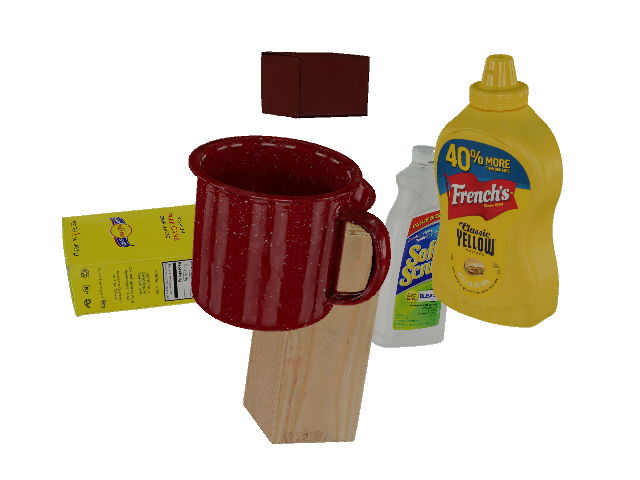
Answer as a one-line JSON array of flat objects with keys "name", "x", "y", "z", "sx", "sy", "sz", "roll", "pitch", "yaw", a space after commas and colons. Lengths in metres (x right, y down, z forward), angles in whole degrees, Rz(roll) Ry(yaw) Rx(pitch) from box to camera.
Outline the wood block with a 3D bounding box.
[{"name": "wood block", "x": -0.007, "y": 0.080, "z": 1.017, "sx": 0.090, "sy": 0.206, "sz": 0.091, "roll": 2, "pitch": 15, "yaw": -23}]

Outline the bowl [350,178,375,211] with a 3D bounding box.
[{"name": "bowl", "x": -0.022, "y": -0.033, "z": 1.175, "sx": 0.162, "sy": 0.055, "sz": 0.162, "roll": 4, "pitch": 27, "yaw": -2}]

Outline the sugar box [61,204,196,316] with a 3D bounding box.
[{"name": "sugar box", "x": -0.094, "y": 0.008, "z": 0.772, "sx": 0.176, "sy": 0.048, "sz": 0.093, "roll": -9, "pitch": 26, "yaw": -13}]

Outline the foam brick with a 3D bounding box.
[{"name": "foam brick", "x": -0.004, "y": -0.130, "z": 0.888, "sx": 0.078, "sy": 0.051, "sz": 0.053, "roll": -7, "pitch": 16, "yaw": -39}]

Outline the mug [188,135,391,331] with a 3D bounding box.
[{"name": "mug", "x": -0.017, "y": 0.000, "z": 0.577, "sx": 0.117, "sy": 0.081, "sz": 0.093, "roll": 16, "pitch": 26, "yaw": 19}]

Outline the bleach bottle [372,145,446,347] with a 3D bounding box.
[{"name": "bleach bottle", "x": 0.115, "y": 0.006, "z": 1.347, "sx": 0.102, "sy": 0.251, "sz": 0.068, "roll": -2, "pitch": 16, "yaw": -18}]

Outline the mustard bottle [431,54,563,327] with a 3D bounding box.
[{"name": "mustard bottle", "x": 0.127, "y": -0.038, "z": 0.768, "sx": 0.096, "sy": 0.192, "sz": 0.058, "roll": 19, "pitch": 30, "yaw": 41}]
